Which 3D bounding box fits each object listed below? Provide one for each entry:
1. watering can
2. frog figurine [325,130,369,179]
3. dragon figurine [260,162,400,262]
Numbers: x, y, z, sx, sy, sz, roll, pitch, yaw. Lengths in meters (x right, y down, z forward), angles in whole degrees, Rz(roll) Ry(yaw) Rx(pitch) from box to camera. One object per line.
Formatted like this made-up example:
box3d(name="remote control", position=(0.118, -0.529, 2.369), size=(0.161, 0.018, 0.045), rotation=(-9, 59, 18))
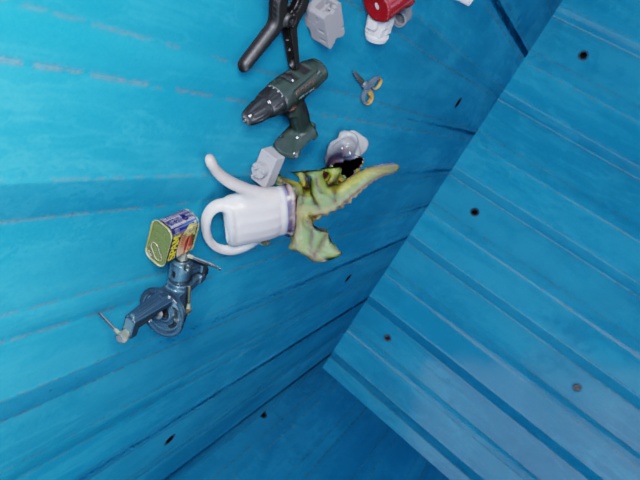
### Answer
box3d(name="watering can", position=(-0.155, -0.076, 1.148), size=(0.225, 0.106, 0.339), rotation=(-13, 147, -18))
box3d(name="frog figurine", position=(0.077, -0.264, 1.479), size=(0.134, 0.122, 0.163), rotation=(82, 11, -54))
box3d(name="dragon figurine", position=(0.004, -0.066, 1.311), size=(0.122, 0.410, 0.242), rotation=(-25, 110, -82))
